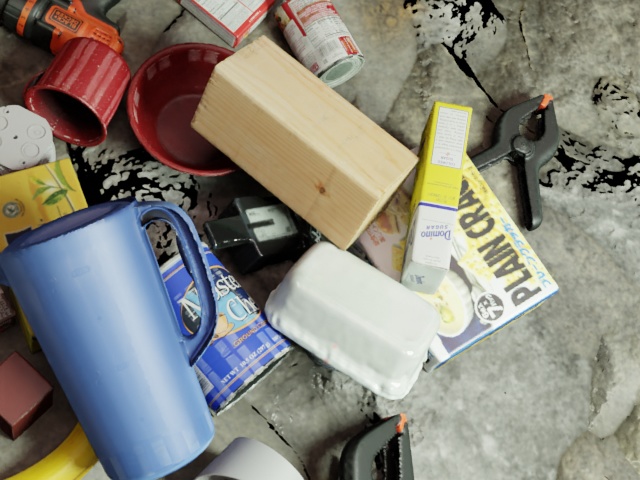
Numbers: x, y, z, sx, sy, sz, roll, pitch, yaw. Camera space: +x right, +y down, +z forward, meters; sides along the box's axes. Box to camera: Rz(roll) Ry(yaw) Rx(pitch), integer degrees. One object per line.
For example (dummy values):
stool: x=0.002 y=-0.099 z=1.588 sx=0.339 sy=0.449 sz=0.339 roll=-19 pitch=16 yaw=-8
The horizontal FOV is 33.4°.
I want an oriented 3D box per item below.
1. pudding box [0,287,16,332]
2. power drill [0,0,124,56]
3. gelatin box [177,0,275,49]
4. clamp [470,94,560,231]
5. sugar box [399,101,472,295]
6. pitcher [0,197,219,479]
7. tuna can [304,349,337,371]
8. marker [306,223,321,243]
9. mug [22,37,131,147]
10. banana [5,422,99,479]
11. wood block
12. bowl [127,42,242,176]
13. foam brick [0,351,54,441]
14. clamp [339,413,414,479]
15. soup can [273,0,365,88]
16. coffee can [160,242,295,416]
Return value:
pudding box: x=-0.362 y=0.053 z=1.036 sx=0.090 sy=0.039 sz=0.113 roll=-30 pitch=78 yaw=-23
power drill: x=-0.276 y=-0.295 z=1.193 sx=0.184 sy=0.057 sz=0.187 roll=28 pitch=67 yaw=-6
gelatin box: x=-0.109 y=-0.278 z=1.243 sx=0.089 sy=0.030 sz=0.073 roll=39 pitch=66 yaw=2
clamp: x=0.222 y=-0.104 z=1.252 sx=0.120 sy=0.039 sz=0.171 roll=24 pitch=66 yaw=-8
sugar box: x=0.116 y=-0.042 z=1.085 sx=0.048 sy=0.093 sz=0.176 roll=12 pitch=71 yaw=1
pitcher: x=-0.175 y=0.087 z=0.961 sx=0.144 sy=0.149 sz=0.243 roll=-32 pitch=107 yaw=-42
tuna can: x=0.022 y=0.092 z=1.122 sx=0.086 sy=0.034 sz=0.086 roll=5 pitch=67 yaw=-12
marker: x=-0.008 y=0.001 z=1.160 sx=0.020 sy=0.020 sz=0.121 roll=9 pitch=66 yaw=-11
mug: x=-0.262 y=-0.160 z=1.131 sx=0.117 sy=0.093 sz=0.081 roll=5 pitch=55 yaw=27
banana: x=-0.258 y=0.210 z=1.003 sx=0.070 sy=0.037 sz=0.197 roll=36 pitch=62 yaw=20
wood block: x=-0.017 y=-0.099 z=1.078 sx=0.206 sy=0.091 sz=0.090 roll=40 pitch=46 yaw=7
bowl: x=-0.131 y=-0.132 z=1.162 sx=0.162 sy=0.055 sz=0.162 roll=5 pitch=67 yaw=-12
foam brick: x=-0.285 y=0.147 z=0.997 sx=0.051 sy=0.078 sz=0.053 roll=44 pitch=65 yaw=4
clamp: x=0.040 y=0.254 z=1.030 sx=0.164 sy=0.036 sz=0.210 roll=38 pitch=50 yaw=-29
soup can: x=-0.001 y=-0.233 z=1.231 sx=0.068 sy=0.069 sz=0.102 roll=-24 pitch=76 yaw=-22
coffee can: x=-0.108 y=0.087 z=1.052 sx=0.102 sy=0.103 sz=0.140 roll=-38 pitch=82 yaw=-25
